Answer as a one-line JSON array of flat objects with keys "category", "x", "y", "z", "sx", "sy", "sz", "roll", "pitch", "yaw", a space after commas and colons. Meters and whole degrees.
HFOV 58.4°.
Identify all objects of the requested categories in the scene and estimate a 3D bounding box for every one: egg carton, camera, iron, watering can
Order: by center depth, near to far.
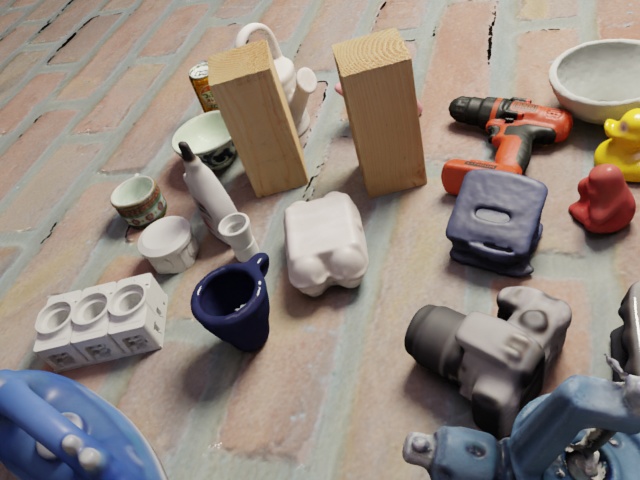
[{"category": "camera", "x": 0.166, "y": 0.101, "z": 0.589, "sx": 0.136, "sy": 0.101, "sz": 0.143, "roll": 24, "pitch": 59, "yaw": 34}, {"category": "iron", "x": -0.265, "y": 0.208, "z": 0.597, "sx": 0.257, "sy": 0.142, "sz": 0.119, "roll": 17, "pitch": 55, "yaw": 31}, {"category": "egg carton", "x": 0.007, "y": 0.003, "z": 0.755, "sx": 0.107, "sy": 0.069, "sz": 0.150, "roll": -15, "pitch": 45, "yaw": 4}, {"category": "watering can", "x": -0.080, "y": -0.263, "z": 0.947, "sx": 0.172, "sy": 0.194, "sz": 0.101, "roll": 1, "pitch": 48, "yaw": 18}]

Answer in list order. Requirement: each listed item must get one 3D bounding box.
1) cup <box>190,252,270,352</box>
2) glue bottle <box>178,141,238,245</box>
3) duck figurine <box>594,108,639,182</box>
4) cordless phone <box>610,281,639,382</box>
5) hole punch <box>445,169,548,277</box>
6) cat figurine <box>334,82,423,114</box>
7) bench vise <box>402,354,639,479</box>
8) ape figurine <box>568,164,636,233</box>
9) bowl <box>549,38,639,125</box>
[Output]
[{"category": "cup", "x": -0.090, "y": 0.080, "z": 0.695, "sx": 0.091, "sy": 0.095, "sz": 0.118, "roll": 17, "pitch": 55, "yaw": 30}, {"category": "glue bottle", "x": -0.160, "y": -0.070, "z": 0.804, "sx": 0.077, "sy": 0.173, "sz": 0.037, "roll": 30, "pitch": 62, "yaw": 37}, {"category": "duck figurine", "x": 0.413, "y": -0.128, "z": 0.738, "sx": 0.104, "sy": 0.086, "sz": 0.078, "roll": 18, "pitch": 55, "yaw": 31}, {"category": "cordless phone", "x": 0.316, "y": 0.080, "z": 0.501, "sx": 0.094, "sy": 0.185, "sz": 0.147, "roll": -1, "pitch": 48, "yaw": 17}, {"category": "hole punch", "x": 0.216, "y": -0.022, "z": 0.697, "sx": 0.108, "sy": 0.091, "sz": 0.101, "roll": 15, "pitch": 54, "yaw": 29}, {"category": "cat figurine", "x": 0.094, "y": -0.238, "z": 0.922, "sx": 0.127, "sy": 0.118, "sz": 0.067, "roll": 2, "pitch": 49, "yaw": 19}, {"category": "bench vise", "x": 0.168, "y": 0.172, "z": 0.437, "sx": 0.207, "sy": 0.220, "sz": 0.121, "roll": -13, "pitch": 45, "yaw": 6}, {"category": "ape figurine", "x": 0.339, "y": -0.055, "z": 0.687, "sx": 0.076, "sy": 0.092, "sz": 0.078, "roll": 11, "pitch": 52, "yaw": 27}, {"category": "bowl", "x": 0.418, "y": -0.217, "z": 0.829, "sx": 0.167, "sy": 0.075, "sz": 0.167, "roll": -9, "pitch": 46, "yaw": 10}]
